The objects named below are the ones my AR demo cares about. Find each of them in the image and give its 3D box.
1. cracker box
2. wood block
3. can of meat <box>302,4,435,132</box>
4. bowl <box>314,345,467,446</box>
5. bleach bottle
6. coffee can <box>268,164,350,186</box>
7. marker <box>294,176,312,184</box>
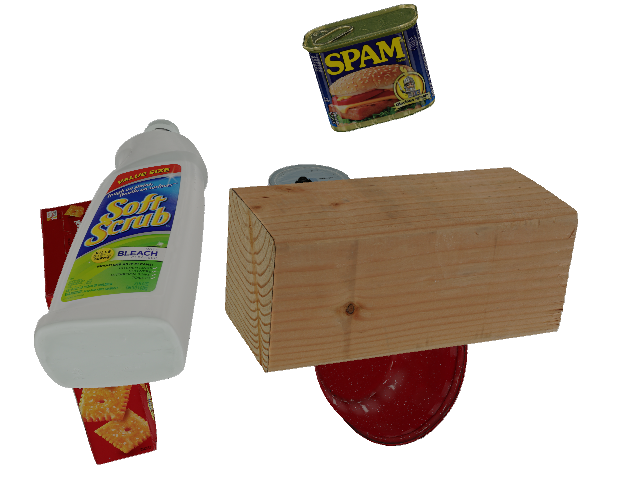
[{"bbox_3d":[-0.223,0.090,1.079,0.072,0.214,0.164,-12,34,-9],"label":"cracker box"},{"bbox_3d":[0.051,0.014,0.693,0.205,0.091,0.090,-5,25,-21],"label":"wood block"},{"bbox_3d":[0.045,-0.150,0.937,0.102,0.084,0.057,-13,28,9],"label":"can of meat"},{"bbox_3d":[0.046,0.095,0.920,0.162,0.162,0.055,0,-8,44],"label":"bowl"},{"bbox_3d":[-0.139,-0.006,0.797,0.102,0.068,0.251,-5,41,4],"label":"bleach bottle"},{"bbox_3d":[-0.015,-0.013,1.352,0.103,0.140,0.103,2,27,-1],"label":"coffee can"},{"bbox_3d":[-0.011,-0.011,1.100,0.020,0.121,0.020,-6,32,3],"label":"marker"}]
